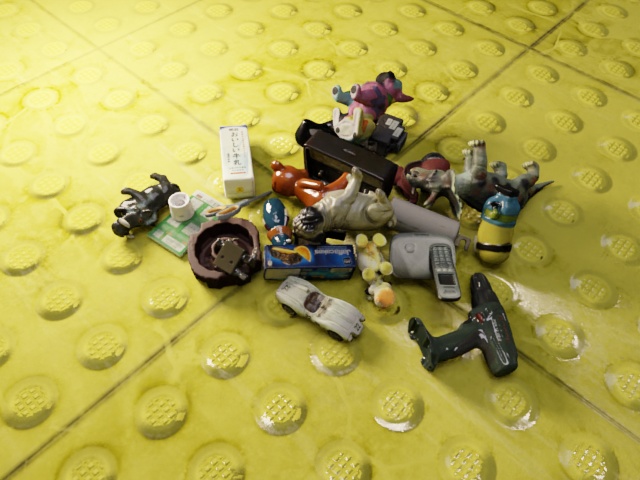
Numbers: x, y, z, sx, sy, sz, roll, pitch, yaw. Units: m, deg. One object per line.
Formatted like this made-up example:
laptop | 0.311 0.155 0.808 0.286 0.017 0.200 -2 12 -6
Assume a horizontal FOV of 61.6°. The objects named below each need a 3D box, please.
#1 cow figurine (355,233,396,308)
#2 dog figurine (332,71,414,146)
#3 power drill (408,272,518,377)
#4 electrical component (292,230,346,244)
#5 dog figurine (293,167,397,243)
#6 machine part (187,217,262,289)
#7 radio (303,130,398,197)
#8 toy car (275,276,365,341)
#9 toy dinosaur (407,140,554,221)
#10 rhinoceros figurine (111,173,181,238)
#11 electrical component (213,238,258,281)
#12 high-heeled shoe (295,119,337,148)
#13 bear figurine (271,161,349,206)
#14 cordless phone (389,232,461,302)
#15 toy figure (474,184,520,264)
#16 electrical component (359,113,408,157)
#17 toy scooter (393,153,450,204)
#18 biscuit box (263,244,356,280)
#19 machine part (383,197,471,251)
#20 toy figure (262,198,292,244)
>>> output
cow figurine | 0.119 0.075 1.183 0.068 0.098 0.167 -9 71 -7
dog figurine | 0.146 -0.347 1.417 0.219 0.191 0.109 -10 10 -37
power drill | 0.291 0.180 1.114 0.207 0.086 0.232 -7 56 -16
electrical component | -0.003 -0.004 1.242 0.119 0.074 0.048 12 54 3
dog figurine | 0.054 -0.040 1.183 0.172 0.121 0.190 42 82 10
machine part | -0.214 0.029 1.221 0.179 0.056 0.179 0 54 -1
radio | 0.070 -0.168 1.331 0.230 0.131 0.073 28 57 18
toy car | 0.000 0.145 1.138 0.202 0.056 0.073 26 57 18
toy dinosaur | 0.418 -0.117 1.305 0.405 0.131 0.192 14 85 -18
rhinoceros figurine | -0.422 -0.078 1.292 0.112 0.073 0.190 39 59 12
electrical component | -0.183 0.036 1.159 0.102 0.045 0.078 22 86 18
high-heeled shoe | 0.027 -0.313 1.431 0.086 0.145 0.249 35 61 21
bear figurine | -0.024 -0.130 1.312 0.132 0.120 0.196 -33 55 -28
cordless phone | 0.225 0.068 1.156 0.147 0.088 0.184 2 38 -1
toy figure | 0.402 -0.033 1.213 0.082 0.180 0.089 7 23 -13
electrical component | 0.168 -0.291 1.474 0.134 0.058 0.115 26 59 17
toy scooter | 0.253 -0.148 1.357 0.184 0.075 0.135 -11 54 -5
biscuit box | -0.024 0.049 1.192 0.203 0.059 0.063 0 59 -10
machine part | 0.237 -0.038 1.259 0.243 0.079 0.079 21 55 7
toy figure | -0.097 -0.028 1.266 0.057 0.064 0.154 14 48 -40
